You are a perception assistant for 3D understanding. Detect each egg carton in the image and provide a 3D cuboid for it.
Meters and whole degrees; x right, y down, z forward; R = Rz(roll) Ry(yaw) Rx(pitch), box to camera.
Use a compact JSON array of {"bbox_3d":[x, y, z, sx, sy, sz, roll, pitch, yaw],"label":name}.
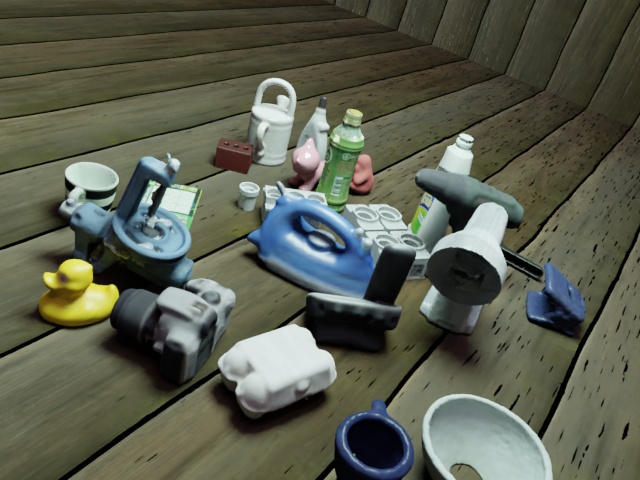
[{"bbox_3d":[-0.055,0.177,0.773,0.151,0.069,0.107,-14,43,-38],"label":"egg carton"}]

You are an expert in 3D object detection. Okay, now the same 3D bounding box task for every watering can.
[{"bbox_3d":[-0.112,-0.283,1.325,0.101,0.194,0.172,6,34,-15],"label":"watering can"}]

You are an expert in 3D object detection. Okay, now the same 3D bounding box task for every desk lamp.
[{"bbox_3d":[0.244,0.051,0.960,0.117,0.213,0.204,25,34,14],"label":"desk lamp"}]

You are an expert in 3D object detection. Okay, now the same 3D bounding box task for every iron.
[{"bbox_3d":[0.009,0.004,0.996,0.257,0.141,0.119,26,34,15],"label":"iron"}]

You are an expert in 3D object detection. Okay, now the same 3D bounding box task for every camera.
[{"bbox_3d":[-0.205,0.102,0.792,0.136,0.101,0.143,21,33,8],"label":"camera"}]

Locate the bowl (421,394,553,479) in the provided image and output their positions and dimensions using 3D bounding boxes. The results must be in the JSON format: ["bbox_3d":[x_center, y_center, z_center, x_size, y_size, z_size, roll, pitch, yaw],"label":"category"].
[{"bbox_3d":[0.198,0.282,0.721,0.167,0.075,0.167,12,33,-7],"label":"bowl"}]

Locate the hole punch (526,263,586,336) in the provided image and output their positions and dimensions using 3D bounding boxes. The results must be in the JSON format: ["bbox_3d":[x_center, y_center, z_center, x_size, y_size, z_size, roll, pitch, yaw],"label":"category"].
[{"bbox_3d":[0.453,0.108,1.080,0.101,0.091,0.109,21,33,7],"label":"hole punch"}]

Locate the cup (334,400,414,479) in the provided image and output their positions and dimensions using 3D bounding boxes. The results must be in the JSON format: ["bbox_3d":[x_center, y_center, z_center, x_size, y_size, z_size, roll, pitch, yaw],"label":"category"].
[{"bbox_3d":[0.055,0.257,0.678,0.091,0.095,0.118,16,32,0],"label":"cup"}]

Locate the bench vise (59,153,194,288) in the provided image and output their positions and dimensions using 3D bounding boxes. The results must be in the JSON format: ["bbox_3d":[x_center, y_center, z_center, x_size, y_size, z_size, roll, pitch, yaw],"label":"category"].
[{"bbox_3d":[-0.284,-0.032,0.848,0.208,0.220,0.121,7,34,-14],"label":"bench vise"}]

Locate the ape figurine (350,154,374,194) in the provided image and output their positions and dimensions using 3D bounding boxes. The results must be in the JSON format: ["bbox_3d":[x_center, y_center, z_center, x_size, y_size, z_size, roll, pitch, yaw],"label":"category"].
[{"bbox_3d":[0.092,-0.155,1.318,0.076,0.092,0.078,19,33,4],"label":"ape figurine"}]

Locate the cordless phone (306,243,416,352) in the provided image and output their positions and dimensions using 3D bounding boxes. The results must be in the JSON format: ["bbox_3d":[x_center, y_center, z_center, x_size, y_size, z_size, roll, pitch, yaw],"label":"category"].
[{"bbox_3d":[0.062,0.071,0.877,0.148,0.185,0.094,8,33,-13],"label":"cordless phone"}]

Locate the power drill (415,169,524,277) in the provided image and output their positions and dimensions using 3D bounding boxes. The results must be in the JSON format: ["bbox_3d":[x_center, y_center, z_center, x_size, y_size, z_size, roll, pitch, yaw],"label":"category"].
[{"bbox_3d":[0.260,-0.027,1.089,0.230,0.208,0.075,7,34,-14],"label":"power drill"}]

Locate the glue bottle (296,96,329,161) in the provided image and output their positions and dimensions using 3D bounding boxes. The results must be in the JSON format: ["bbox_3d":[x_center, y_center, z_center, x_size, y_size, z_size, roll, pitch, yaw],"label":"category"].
[{"bbox_3d":[-0.009,-0.256,1.349,0.078,0.173,0.037,37,38,30],"label":"glue bottle"}]

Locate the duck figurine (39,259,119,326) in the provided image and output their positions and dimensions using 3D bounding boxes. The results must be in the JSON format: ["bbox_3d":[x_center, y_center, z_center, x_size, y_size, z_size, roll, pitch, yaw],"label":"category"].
[{"bbox_3d":[-0.336,0.066,0.801,0.105,0.086,0.077,0,36,-23],"label":"duck figurine"}]

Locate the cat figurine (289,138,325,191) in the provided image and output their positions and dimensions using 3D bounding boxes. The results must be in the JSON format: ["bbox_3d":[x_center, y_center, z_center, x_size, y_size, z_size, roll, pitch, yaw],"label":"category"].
[{"bbox_3d":[-0.016,-0.167,1.264,0.128,0.118,0.067,-12,42,-36],"label":"cat figurine"}]
